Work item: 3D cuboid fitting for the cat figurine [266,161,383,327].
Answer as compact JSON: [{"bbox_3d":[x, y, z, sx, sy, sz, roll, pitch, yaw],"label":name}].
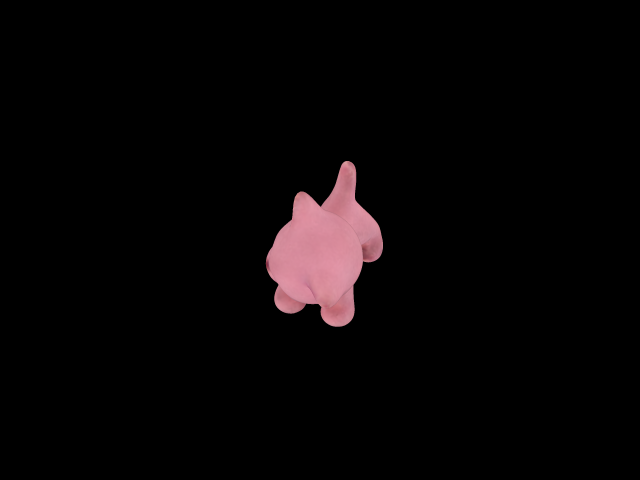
[{"bbox_3d":[0.004,0.001,0.400,0.067,0.118,0.128,15,55,12],"label":"cat figurine"}]
